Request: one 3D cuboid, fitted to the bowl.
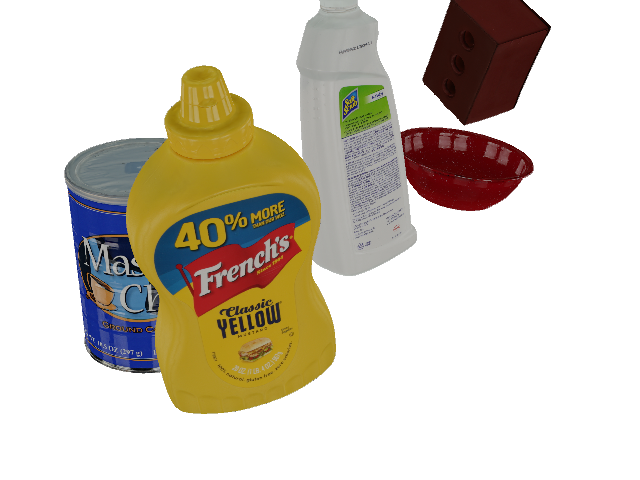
[{"bbox_3d":[0.159,-0.077,1.224,0.162,0.055,0.162,8,25,-4],"label":"bowl"}]

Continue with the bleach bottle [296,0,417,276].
[{"bbox_3d":[0.029,-0.099,0.919,0.102,0.251,0.068,-28,36,-36],"label":"bleach bottle"}]

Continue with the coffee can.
[{"bbox_3d":[-0.126,0.009,0.772,0.103,0.140,0.103,0,28,0],"label":"coffee can"}]

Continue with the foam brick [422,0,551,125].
[{"bbox_3d":[0.114,-0.129,0.745,0.051,0.053,0.078,-23,-31,-29],"label":"foam brick"}]

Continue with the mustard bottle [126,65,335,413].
[{"bbox_3d":[-0.046,0.000,0.537,0.096,0.191,0.058,-15,39,-11],"label":"mustard bottle"}]
